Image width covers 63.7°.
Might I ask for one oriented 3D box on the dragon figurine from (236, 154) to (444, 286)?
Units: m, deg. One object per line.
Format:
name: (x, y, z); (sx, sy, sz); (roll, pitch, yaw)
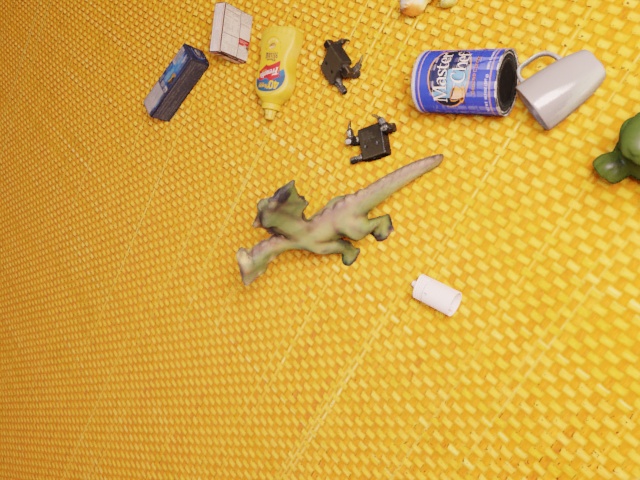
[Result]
dragon figurine: (0.003, -0.045, 0.894); (0.404, 0.242, 0.124); (-42, 60, 29)
